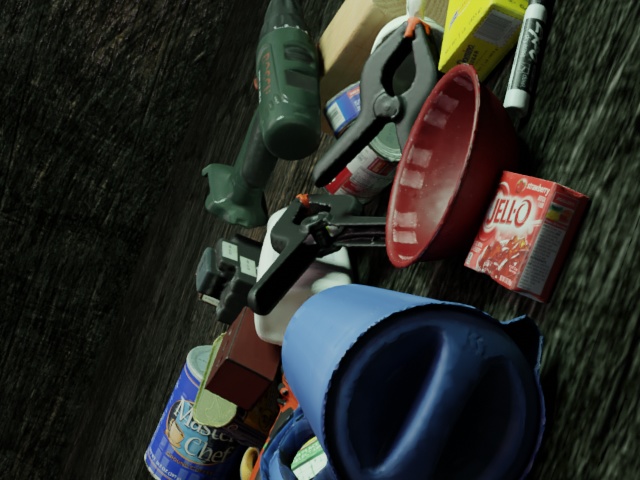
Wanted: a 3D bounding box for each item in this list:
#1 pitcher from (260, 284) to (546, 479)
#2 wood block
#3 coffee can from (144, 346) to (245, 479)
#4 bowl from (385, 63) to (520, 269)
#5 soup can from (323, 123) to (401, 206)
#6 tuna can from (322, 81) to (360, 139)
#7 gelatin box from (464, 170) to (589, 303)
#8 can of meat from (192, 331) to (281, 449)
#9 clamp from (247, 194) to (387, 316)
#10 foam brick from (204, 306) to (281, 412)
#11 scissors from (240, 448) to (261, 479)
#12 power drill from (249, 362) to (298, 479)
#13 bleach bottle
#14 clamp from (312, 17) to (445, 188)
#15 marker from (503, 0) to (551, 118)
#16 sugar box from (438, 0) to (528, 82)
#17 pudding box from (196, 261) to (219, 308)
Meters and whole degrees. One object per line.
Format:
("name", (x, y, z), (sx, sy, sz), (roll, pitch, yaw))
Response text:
("pitcher", (0.035, 0.100, 0.717), (0.243, 0.149, 0.145), (-164, 82, -79))
("wood block", (0.055, -0.200, 1.131), (0.206, 0.090, 0.090), (132, 154, -53))
("coffee can", (-0.127, 0.206, 1.213), (0.103, 0.102, 0.140), (-108, 40, -67))
("bowl", (0.105, -0.048, 0.807), (0.162, 0.055, 0.162), (-163, 90, -78))
("soup can", (0.049, -0.083, 1.040), (0.102, 0.068, 0.068), (136, 151, -57))
("tuna can", (0.048, -0.133, 1.078), (0.034, 0.086, 0.086), (64, 150, 12))
("gelatin box", (0.134, -0.005, 0.707), (0.089, 0.030, 0.073), (-142, 73, -74))
("can of meat", (-0.076, 0.158, 1.107), (0.058, 0.083, 0.102), (-1, 63, 36))
("clamp", (-0.006, 0.001, 0.986), (0.164, 0.036, 0.210), (-25, 20, -7))
("foam brick", (-0.069, 0.113, 1.023), (0.053, 0.051, 0.078), (-55, 11, 36))
("scissors", (-0.067, 0.276, 1.072), (0.096, 0.016, 0.202), (-64, 15, 12))
("power drill", (-0.044, 0.190, 1.000), (0.187, 0.057, 0.184), (-64, 13, -2))
("bleach bottle", (-0.009, 0.019, 1.089), (0.250, 0.102, 0.068), (-85, -2, -65))
("clamp", (0.056, -0.110, 0.941), (0.039, 0.120, 0.171), (16, -98, -68))
("marker", (0.162, -0.151, 0.824), (0.020, 0.020, 0.121), (146, 142, -66))
("sugar box", (0.149, -0.230, 0.924), (0.093, 0.048, 0.176), (130, 155, -53))
("pudding box", (-0.087, 0.061, 1.244), (0.039, 0.113, 0.090), (-64, 16, 12))
